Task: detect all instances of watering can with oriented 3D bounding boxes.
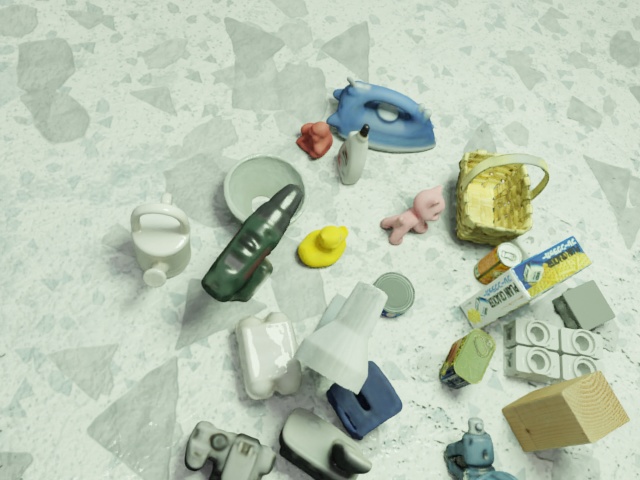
[{"bbox_3d":[-0.272,-0.004,0.990,0.101,0.194,0.173,-16,71,-18],"label":"watering can"}]

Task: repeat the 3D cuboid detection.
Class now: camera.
[{"bbox_3d":[-0.154,0.374,0.904,0.143,0.100,0.137,22,64,-3],"label":"camera"}]

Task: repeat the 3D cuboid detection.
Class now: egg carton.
[{"bbox_3d":[-0.089,0.203,1.011,0.107,0.069,0.150,-8,69,-16],"label":"egg carton"}]

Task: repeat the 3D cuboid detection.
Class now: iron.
[{"bbox_3d":[0.152,-0.274,1.234,0.258,0.141,0.118,14,64,-6],"label":"iron"}]

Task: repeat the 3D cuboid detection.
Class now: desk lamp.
[{"bbox_3d":[0.039,0.164,0.977,0.118,0.213,0.203,30,64,2],"label":"desk lamp"}]

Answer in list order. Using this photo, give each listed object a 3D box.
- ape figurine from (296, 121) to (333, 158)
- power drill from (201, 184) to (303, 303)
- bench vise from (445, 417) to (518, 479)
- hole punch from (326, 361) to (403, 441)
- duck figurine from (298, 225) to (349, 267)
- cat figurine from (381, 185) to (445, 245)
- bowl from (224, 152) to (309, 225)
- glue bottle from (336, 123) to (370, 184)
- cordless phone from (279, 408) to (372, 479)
[{"bbox_3d":[-0.005,-0.218,1.201,0.076,0.092,0.078,-1,67,-13],"label":"ape figurine"},{"bbox_3d":[-0.119,0.023,1.005,0.075,0.208,0.230,35,64,4],"label":"power drill"},{"bbox_3d":[0.274,0.399,0.924,0.122,0.219,0.207,-20,72,-20],"label":"bench vise"},{"bbox_3d":[0.077,0.282,1.002,0.101,0.091,0.108,-29,76,-22],"label":"hole punch"},{"bbox_3d":[0.010,0.004,1.111,0.105,0.086,0.077,-23,74,-21],"label":"duck figurine"},{"bbox_3d":[0.199,-0.057,1.163,0.128,0.117,0.067,-26,74,-21],"label":"cat figurine"},{"bbox_3d":[-0.108,-0.084,1.129,0.167,0.074,0.167,5,66,-11],"label":"bowl"},{"bbox_3d":[0.072,-0.184,1.158,0.037,0.173,0.078,-10,69,-16],"label":"glue bottle"},{"bbox_3d":[0.012,0.328,0.915,0.147,0.185,0.094,30,64,1],"label":"cordless phone"}]
